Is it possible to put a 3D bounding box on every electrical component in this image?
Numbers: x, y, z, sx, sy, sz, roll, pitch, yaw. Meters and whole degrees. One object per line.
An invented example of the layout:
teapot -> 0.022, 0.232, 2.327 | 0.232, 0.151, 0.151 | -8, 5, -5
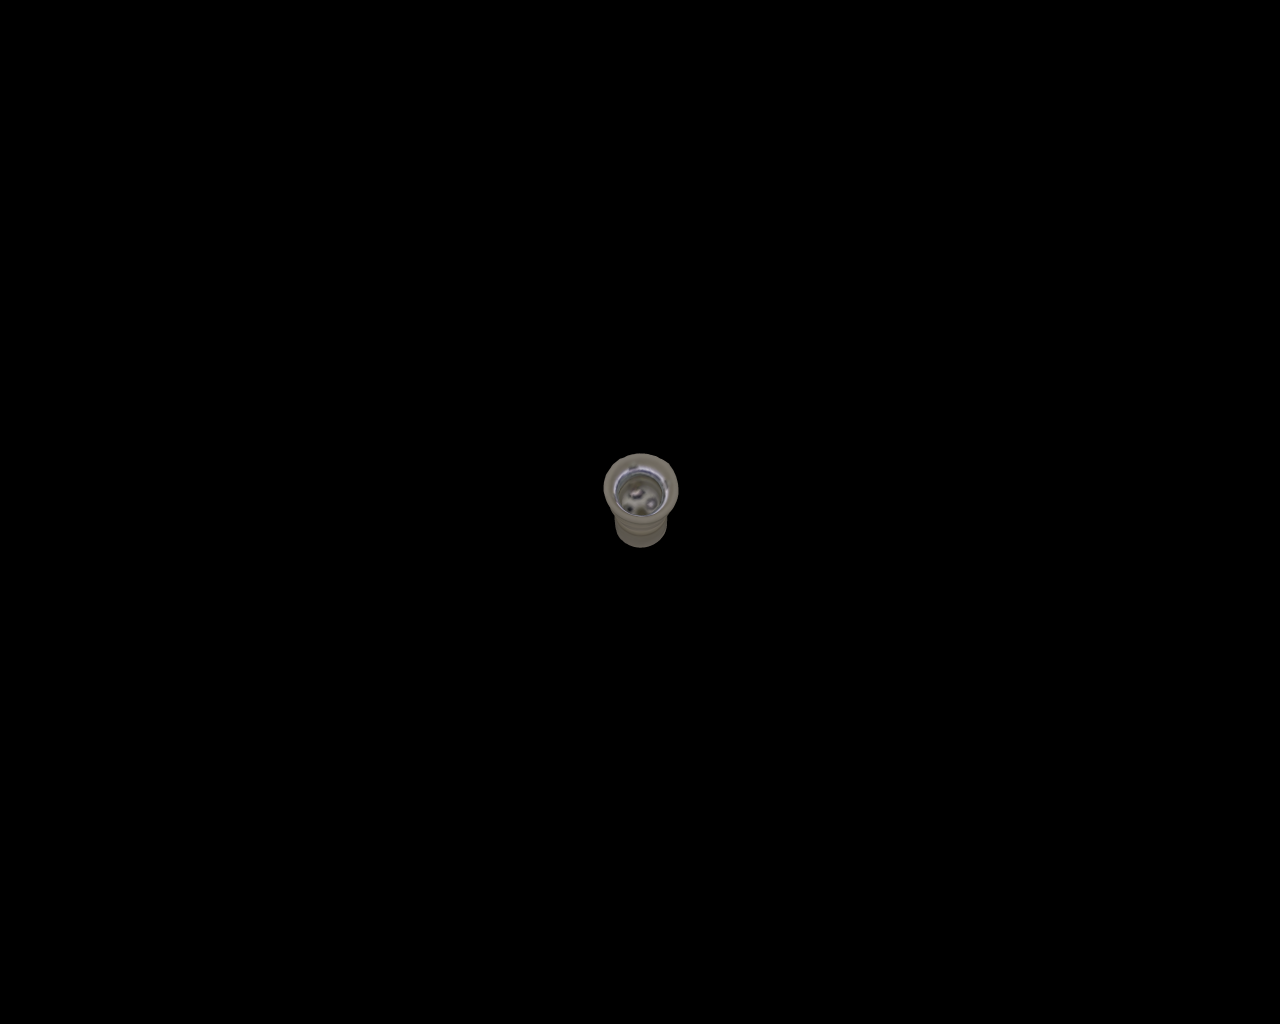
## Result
electrical component -> 0.001, -0.003, 0.650 | 0.044, 0.044, 0.065 | 0, -22, 0
